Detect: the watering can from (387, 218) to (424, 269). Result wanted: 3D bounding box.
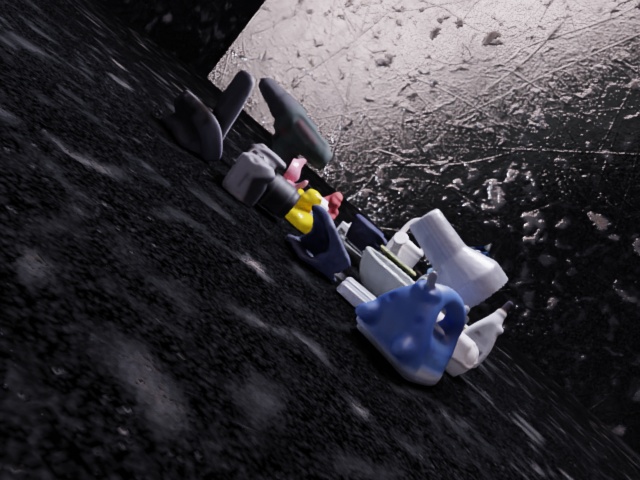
[{"bbox_3d":[0.241,0.023,1.603,0.101,0.194,0.173,41,8,4],"label":"watering can"}]

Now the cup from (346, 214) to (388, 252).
[{"bbox_3d":[0.110,0.003,1.461,0.117,0.095,0.092,45,9,31],"label":"cup"}]

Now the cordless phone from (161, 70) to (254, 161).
[{"bbox_3d":[-0.206,-0.260,1.109,0.147,0.185,0.094,45,9,33],"label":"cordless phone"}]

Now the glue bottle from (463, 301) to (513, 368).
[{"bbox_3d":[0.382,0.208,1.314,0.078,0.173,0.037,42,8,14],"label":"glue bottle"}]

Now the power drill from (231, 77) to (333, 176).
[{"bbox_3d":[-0.097,-0.212,1.270,0.230,0.208,0.075,39,8,-10],"label":"power drill"}]

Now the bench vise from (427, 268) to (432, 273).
[{"bbox_3d":[0.329,0.095,1.524,0.122,0.219,0.207,37,8,-21],"label":"bench vise"}]

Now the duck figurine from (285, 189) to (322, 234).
[{"bbox_3d":[-0.029,-0.067,1.236,0.104,0.086,0.078,45,9,33],"label":"duck figurine"}]

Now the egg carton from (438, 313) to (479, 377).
[{"bbox_3d":[0.233,0.190,1.090,0.150,0.069,0.107,43,8,20],"label":"egg carton"}]

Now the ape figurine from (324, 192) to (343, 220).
[{"bbox_3d":[0.030,-0.104,1.693,0.078,0.092,0.076,37,8,-21],"label":"ape figurine"}]

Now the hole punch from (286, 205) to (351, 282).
[{"bbox_3d":[0.009,0.004,1.000,0.101,0.091,0.108,36,9,-30],"label":"hole punch"}]

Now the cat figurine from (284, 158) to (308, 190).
[{"bbox_3d":[-0.072,-0.147,1.357,0.067,0.117,0.127,32,11,-44],"label":"cat figurine"}]

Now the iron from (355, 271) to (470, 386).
[{"bbox_3d":[0.165,0.128,0.851,0.118,0.141,0.259,46,9,35],"label":"iron"}]

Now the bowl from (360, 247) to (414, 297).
[{"bbox_3d":[0.136,0.092,1.163,0.167,0.074,0.167,39,8,-6],"label":"bowl"}]

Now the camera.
[{"bbox_3d":[-0.100,-0.109,1.080,0.137,0.100,0.143,39,8,-9],"label":"camera"}]

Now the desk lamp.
[{"bbox_3d":[0.174,0.068,0.964,0.203,0.213,0.118,41,8,5],"label":"desk lamp"}]
